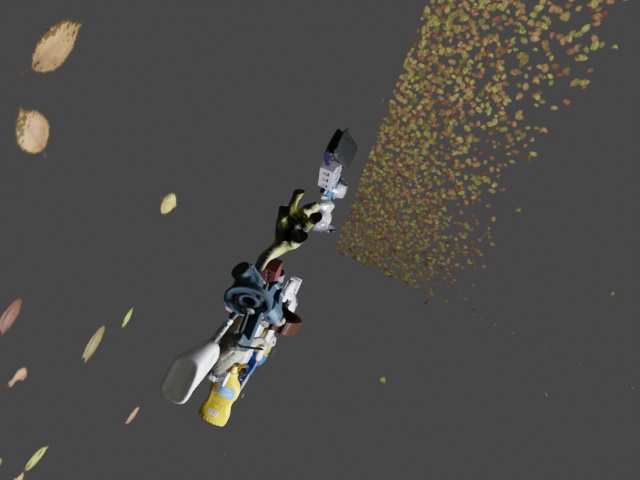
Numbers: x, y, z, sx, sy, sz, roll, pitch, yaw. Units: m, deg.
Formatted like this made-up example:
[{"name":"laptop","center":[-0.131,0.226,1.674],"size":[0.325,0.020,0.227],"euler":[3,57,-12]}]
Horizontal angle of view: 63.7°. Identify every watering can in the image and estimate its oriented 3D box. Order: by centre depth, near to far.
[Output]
[{"name":"watering can","center":[-0.181,0.326,2.158],"size":[0.223,0.104,0.348],"euler":[43,71,-85]}]

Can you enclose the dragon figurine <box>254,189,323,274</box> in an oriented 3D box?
[{"name":"dragon figurine","center":[-0.107,0.001,1.548],"size":[0.418,0.122,0.238],"euler":[-51,176,-34]}]

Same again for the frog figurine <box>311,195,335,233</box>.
[{"name":"frog figurine","center":[0.007,-0.112,2.232],"size":[0.138,0.122,0.159],"euler":[-26,105,-68]}]
